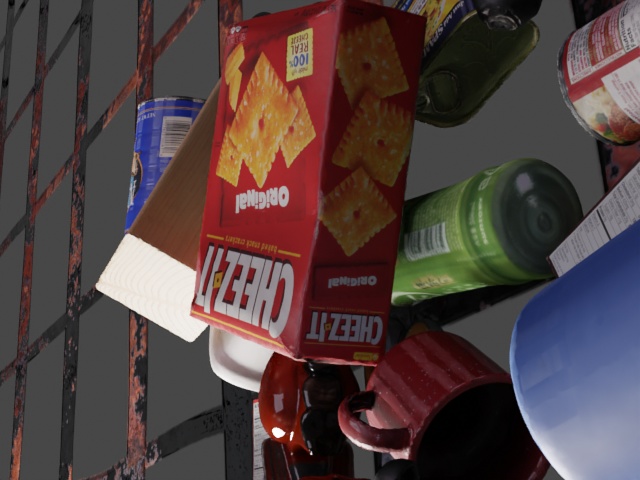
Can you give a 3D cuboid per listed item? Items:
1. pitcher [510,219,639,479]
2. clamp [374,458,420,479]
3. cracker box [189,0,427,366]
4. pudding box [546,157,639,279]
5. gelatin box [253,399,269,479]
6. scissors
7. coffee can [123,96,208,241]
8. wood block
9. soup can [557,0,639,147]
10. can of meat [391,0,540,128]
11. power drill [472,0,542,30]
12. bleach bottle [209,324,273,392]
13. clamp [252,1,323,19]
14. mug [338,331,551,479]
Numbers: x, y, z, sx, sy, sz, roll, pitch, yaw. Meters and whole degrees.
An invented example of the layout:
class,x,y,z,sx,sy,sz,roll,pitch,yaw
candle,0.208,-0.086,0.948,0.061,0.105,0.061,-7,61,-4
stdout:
class,x,y,z,sx,sy,sz,roll,pitch,yaw
pitcher,0.184,0.024,0.381,0.243,0.148,0.145,-41,79,44
clamp,0.056,0.198,0.610,0.164,0.036,0.210,51,151,-3
cracker box,-0.015,-0.039,0.693,0.164,0.072,0.214,11,93,60
pudding box,0.172,0.010,0.531,0.114,0.039,0.090,-53,38,37
gelatin box,-0.025,0.165,0.844,0.073,0.030,0.089,-30,56,56
scissors,0.060,0.140,0.713,0.096,0.016,0.202,-40,48,50
coffee can,-0.132,-0.056,1.033,0.103,0.102,0.140,-15,68,59
wood block,-0.087,-0.034,0.867,0.090,0.090,0.206,-48,14,49
soup can,0.176,-0.095,0.525,0.102,0.068,0.068,-29,56,55
can of meat,0.089,-0.140,0.708,0.102,0.057,0.084,-50,38,41
power drill,0.076,-0.203,0.661,0.188,0.057,0.184,1,68,44
bleach bottle,-0.005,0.001,0.822,0.251,0.068,0.102,-56,24,33
clamp,-0.028,-0.173,0.935,0.172,0.039,0.120,-15,52,45
mug,0.066,0.104,0.616,0.082,0.117,0.093,-138,51,-63
